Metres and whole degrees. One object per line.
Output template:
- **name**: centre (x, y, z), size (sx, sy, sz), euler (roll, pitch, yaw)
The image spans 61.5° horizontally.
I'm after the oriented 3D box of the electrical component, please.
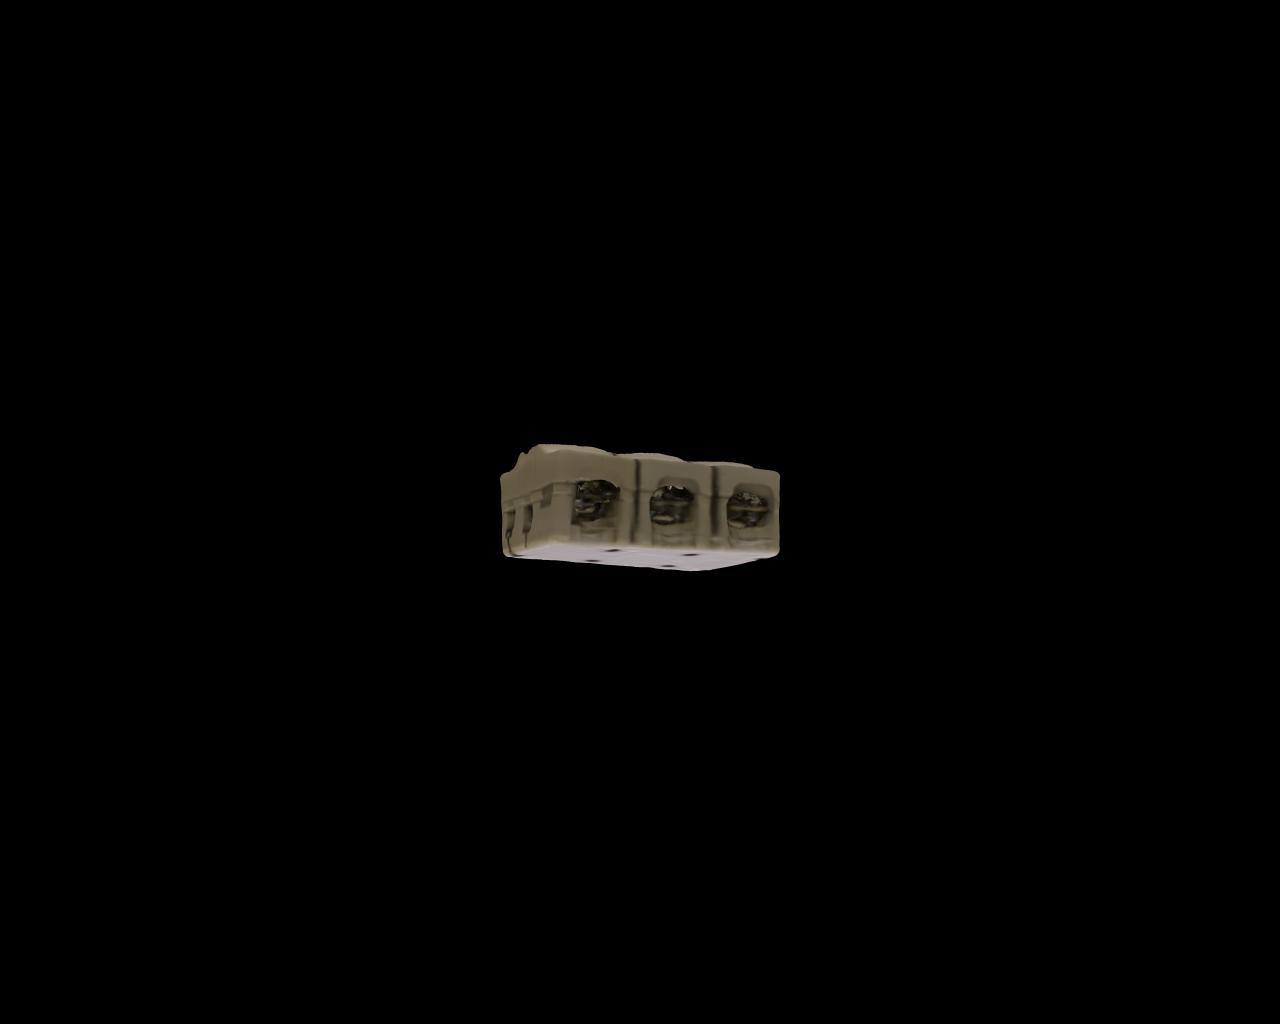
- **electrical component**: centre (0.001, -0.003, 0.650), size (0.150, 0.061, 0.089), euler (5, -11, -28)
